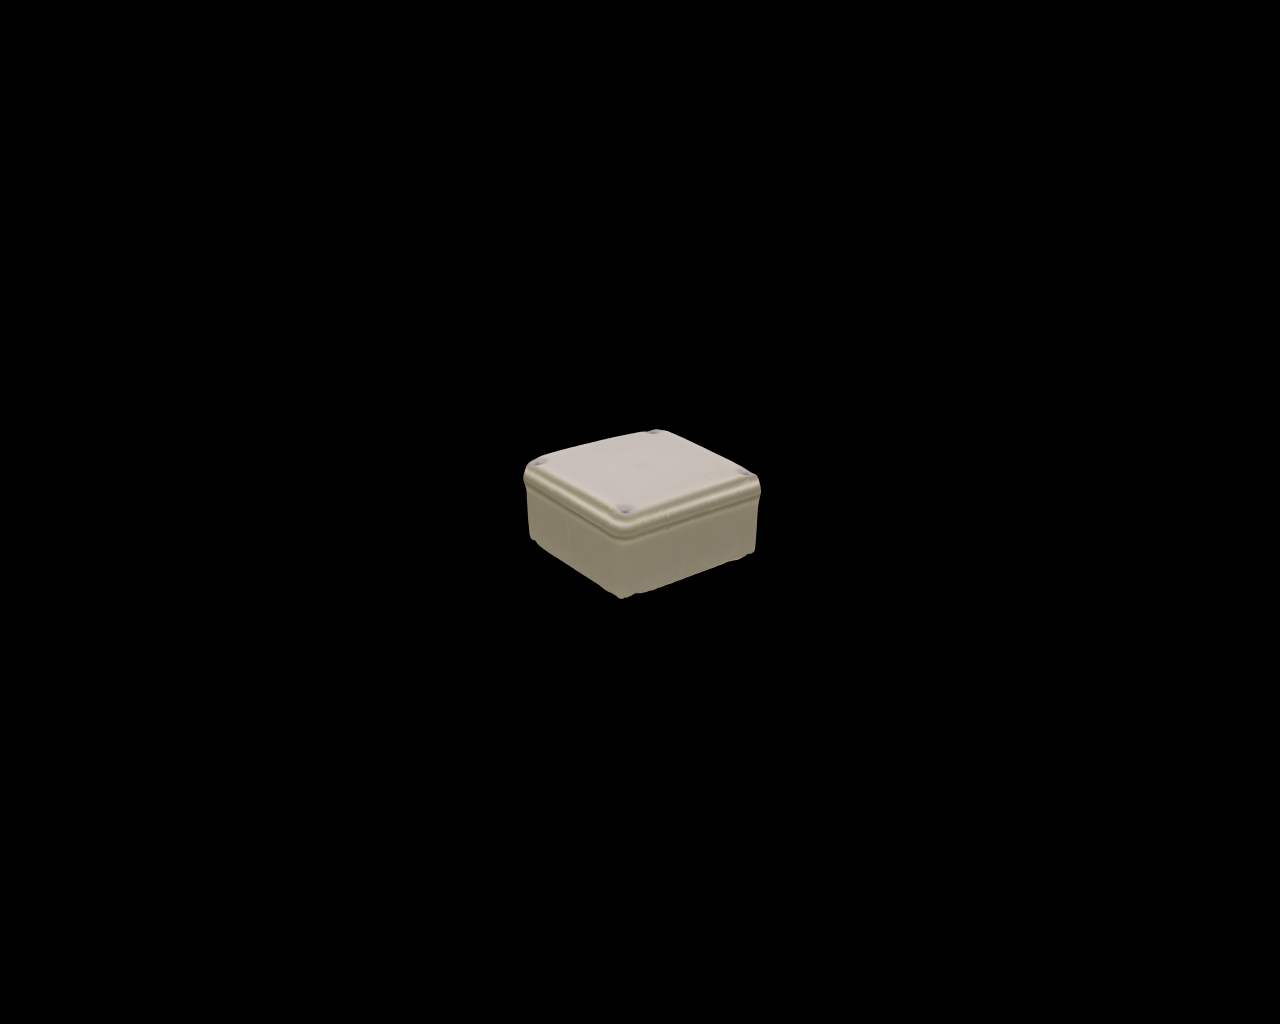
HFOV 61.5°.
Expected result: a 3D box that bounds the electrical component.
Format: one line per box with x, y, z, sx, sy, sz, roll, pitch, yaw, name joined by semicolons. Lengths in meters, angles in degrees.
0.001;-0.003;0.650;0.109;0.056;0.109;-17;29;-32;electrical component
